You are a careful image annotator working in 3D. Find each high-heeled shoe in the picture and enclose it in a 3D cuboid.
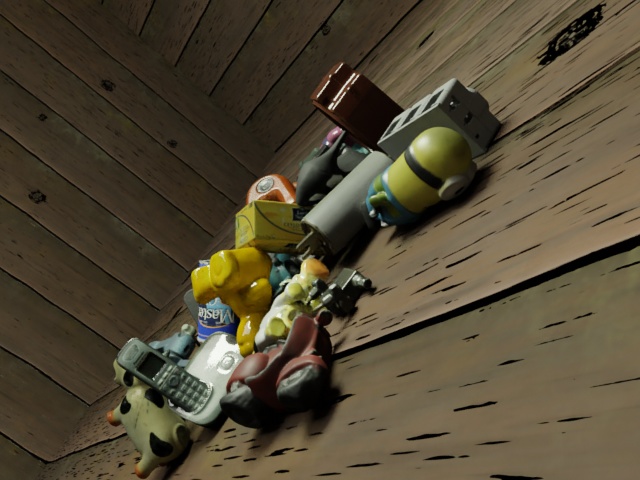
[{"bbox_3d":[0.036,-0.097,0.947,0.145,0.086,0.248,-60,-24,-1],"label":"high-heeled shoe"}]

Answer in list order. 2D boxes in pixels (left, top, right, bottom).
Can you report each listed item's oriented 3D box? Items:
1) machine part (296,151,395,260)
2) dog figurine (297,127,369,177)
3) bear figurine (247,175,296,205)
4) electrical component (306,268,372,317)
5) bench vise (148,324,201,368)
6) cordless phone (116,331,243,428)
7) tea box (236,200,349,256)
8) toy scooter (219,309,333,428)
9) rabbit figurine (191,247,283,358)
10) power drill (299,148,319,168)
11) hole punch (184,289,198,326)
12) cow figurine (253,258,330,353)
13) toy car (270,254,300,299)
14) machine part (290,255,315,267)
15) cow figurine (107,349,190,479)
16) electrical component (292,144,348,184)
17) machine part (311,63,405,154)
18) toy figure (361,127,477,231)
[{"bbox_3d":[0.053,-0.058,0.844,0.243,0.079,0.079,-45,11,-17],"label":"machine part"},{"bbox_3d":[0.040,-0.193,1.249,0.219,0.108,0.191,-41,17,43],"label":"dog figurine"},{"bbox_3d":[-0.066,-0.031,1.053,0.120,0.195,0.132,-24,46,5],"label":"bear figurine"},{"bbox_3d":[0.022,0.069,0.715,0.078,0.045,0.102,-52,13,-3],"label":"electrical component"},{"bbox_3d":[-0.253,0.248,0.998,0.241,0.128,0.224,-13,25,36],"label":"bench vise"},{"bbox_3d":[-0.208,0.189,0.841,0.146,0.184,0.089,-57,10,-26],"label":"cordless phone"},{"bbox_3d":[-0.048,-0.017,0.900,0.098,0.169,0.068,153,118,-62],"label":"tea box"},{"bbox_3d":[-0.041,0.148,0.643,0.184,0.075,0.135,-31,24,46],"label":"toy scooter"},{"bbox_3d":[-0.109,0.106,0.851,0.122,0.173,0.162,-34,-22,35],"label":"rabbit figurine"},{"bbox_3d":[-0.042,-0.153,1.463,0.232,0.086,0.207,-39,13,33],"label":"power drill"},{"bbox_3d":[-0.198,0.131,1.104,0.116,0.142,0.092,-31,-12,3],"label":"hole punch"},{"bbox_3d":[-0.040,0.105,0.784,0.098,0.068,0.167,-45,12,46],"label":"cow figurine"},{"bbox_3d":[-0.103,0.056,1.042,0.109,0.103,0.162,-45,16,19],"label":"toy car"},{"bbox_3d":[-0.002,-0.003,1.013,0.139,0.039,0.084,-54,22,-22],"label":"machine part"},{"bbox_3d":[-0.277,0.264,0.873,0.127,0.195,0.085,-39,-18,17],"label":"cow figurine"},{"bbox_3d":[0.026,-0.127,1.086,0.134,0.115,0.058,-50,14,8],"label":"electrical component"},{"bbox_3d":[0.082,-0.220,0.965,0.087,0.201,0.201,-53,13,8],"label":"machine part"},{"bbox_3d":[0.118,-0.073,0.691,0.180,0.089,0.082,-30,31,51],"label":"toy figure"}]
